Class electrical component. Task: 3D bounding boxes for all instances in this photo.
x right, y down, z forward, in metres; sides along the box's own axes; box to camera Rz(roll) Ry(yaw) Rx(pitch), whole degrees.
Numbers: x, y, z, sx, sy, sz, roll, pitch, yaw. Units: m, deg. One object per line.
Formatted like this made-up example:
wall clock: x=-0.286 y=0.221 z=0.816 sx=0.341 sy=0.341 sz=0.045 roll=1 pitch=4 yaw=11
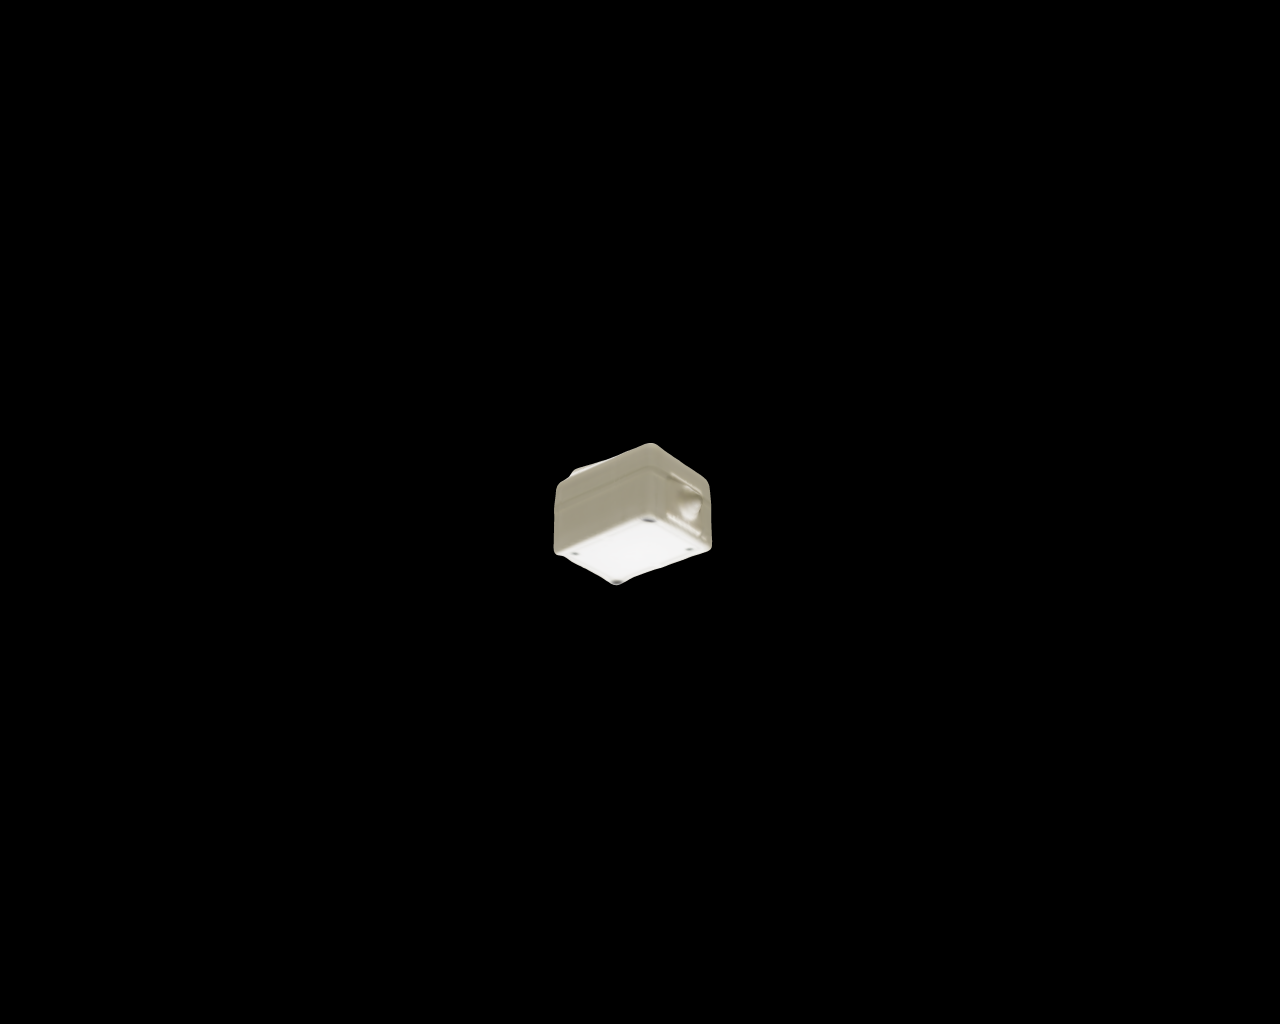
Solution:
electrical component: x=0.001 y=-0.003 z=0.650 sx=0.096 sy=0.061 sz=0.061 roll=-22 pitch=-36 yaw=34
